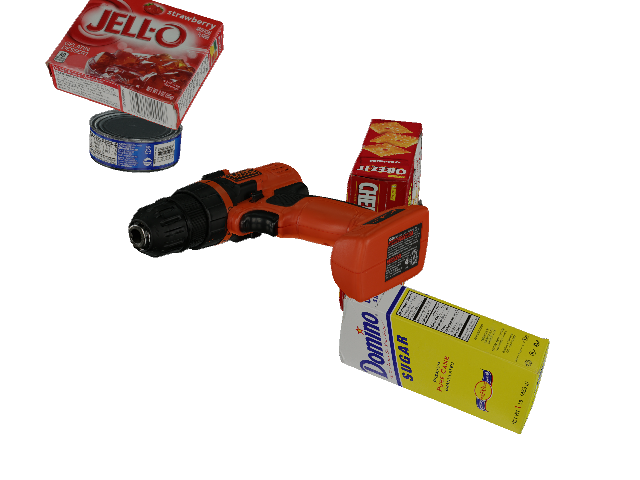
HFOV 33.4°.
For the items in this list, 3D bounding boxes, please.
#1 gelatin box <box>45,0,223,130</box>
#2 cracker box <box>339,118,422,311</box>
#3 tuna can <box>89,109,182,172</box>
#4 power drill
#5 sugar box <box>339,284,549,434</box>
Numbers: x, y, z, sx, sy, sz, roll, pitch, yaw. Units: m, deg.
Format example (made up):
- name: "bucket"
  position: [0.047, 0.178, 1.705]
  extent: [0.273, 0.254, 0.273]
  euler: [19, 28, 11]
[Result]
- name: "gelatin box"
  position: [-0.115, -0.117, 0.673]
  extent: [0.089, 0.073, 0.030]
  euler: [20, -31, 9]
- name: "cracker box"
  position: [0.071, -0.032, 1.225]
  extent: [0.072, 0.164, 0.213]
  euler: [6, 23, 8]
- name: "tuna can"
  position: [-0.173, -0.094, 0.998]
  extent: [0.086, 0.034, 0.086]
  euler: [6, 24, -3]
- name: "power drill"
  position: [-0.027, -0.009, 0.814]
  extent: [0.188, 0.057, 0.184]
  euler: [18, 27, 32]
- name: "sugar box"
  position: [0.104, 0.097, 0.928]
  extent: [0.176, 0.093, 0.048]
  euler: [18, 47, 15]
